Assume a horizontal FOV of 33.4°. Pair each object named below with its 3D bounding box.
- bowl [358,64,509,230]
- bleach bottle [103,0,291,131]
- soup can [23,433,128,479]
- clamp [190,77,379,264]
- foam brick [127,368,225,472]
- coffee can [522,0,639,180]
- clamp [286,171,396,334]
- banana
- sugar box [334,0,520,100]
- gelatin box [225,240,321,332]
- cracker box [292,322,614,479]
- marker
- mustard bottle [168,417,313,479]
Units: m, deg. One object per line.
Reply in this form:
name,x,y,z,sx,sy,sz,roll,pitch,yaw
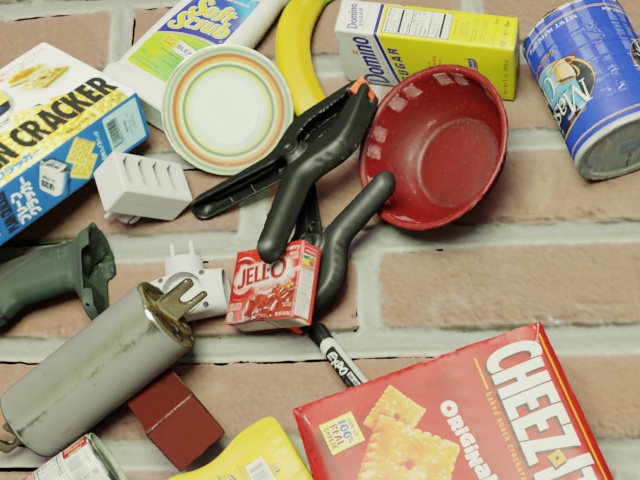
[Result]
bowl,0.116,-0.081,1.004,0.162,0.055,0.162,-14,68,36
bleach bottle,-0.112,-0.232,1.130,0.103,0.068,0.250,33,73,14
soup can,-0.226,0.226,0.938,0.102,0.068,0.068,-35,65,-7
clamp,-0.029,-0.075,1.023,0.210,0.036,0.165,-50,35,-15
foam brick,-0.127,0.157,0.940,0.053,0.051,0.078,-40,23,-9
coffee can,0.263,-0.142,1.000,0.103,0.103,0.140,-18,63,1
clamp,-0.007,0.001,1.010,0.120,0.039,0.171,18,77,49
banana,-0.012,-0.187,1.106,0.070,0.037,0.198,-4,65,8
sugar box,0.107,-0.187,1.054,0.176,0.093,0.048,7,66,14
gelatin box,-0.044,0.043,0.975,0.089,0.030,0.073,-9,64,42
cracker box,0.104,0.177,0.830,0.213,0.072,0.164,-20,58,2
marker,0.021,0.111,0.949,0.020,0.020,0.121,-34,40,-6
mustard bottle,-0.096,0.240,0.913,0.191,0.058,0.096,-32,69,-5
